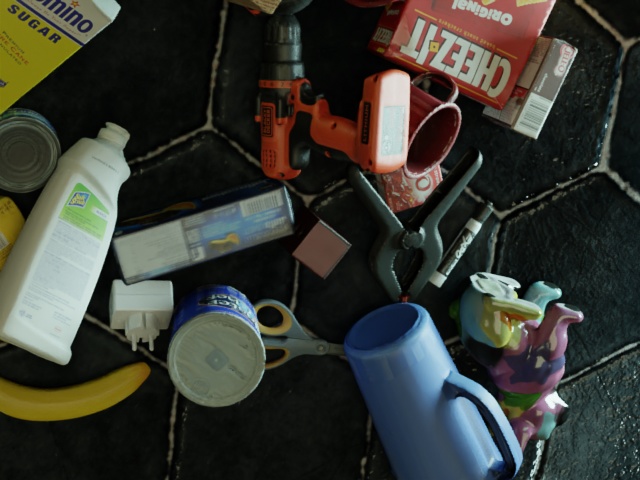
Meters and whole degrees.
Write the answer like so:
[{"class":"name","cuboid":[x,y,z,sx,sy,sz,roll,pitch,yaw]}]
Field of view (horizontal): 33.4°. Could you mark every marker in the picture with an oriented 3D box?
[{"class":"marker","cuboid":[0.173,0.003,1.302,0.020,0.020,0.121,32,95,-22]}]

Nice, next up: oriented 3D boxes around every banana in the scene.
[{"class":"banana","cuboid":[-0.292,0.172,1.210,0.197,0.037,0.070,3,106,-17]}]

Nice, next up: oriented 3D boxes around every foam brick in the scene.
[{"class":"foam brick","cuboid":[-0.008,0.001,1.219,0.051,0.078,0.053,38,91,-21]}]

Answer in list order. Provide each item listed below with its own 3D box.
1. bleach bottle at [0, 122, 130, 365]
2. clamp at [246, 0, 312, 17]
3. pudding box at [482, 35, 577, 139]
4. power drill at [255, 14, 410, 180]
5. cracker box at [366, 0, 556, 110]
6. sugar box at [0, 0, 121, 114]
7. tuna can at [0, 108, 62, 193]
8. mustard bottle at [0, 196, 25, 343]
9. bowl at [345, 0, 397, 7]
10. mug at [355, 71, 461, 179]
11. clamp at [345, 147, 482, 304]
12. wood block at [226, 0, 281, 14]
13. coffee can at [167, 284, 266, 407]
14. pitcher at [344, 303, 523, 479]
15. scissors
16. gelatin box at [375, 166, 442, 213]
[{"class":"bleach bottle","cuboid":[-0.259,-0.004,1.118,0.102,0.068,0.250,35,72,-41]},{"class":"clamp","cuboid":[-0.004,-0.286,1.119,0.171,0.120,0.039,-42,141,13]},{"class":"pudding box","cuboid":[0.240,-0.180,1.229,0.039,0.090,0.113,22,99,-19]},{"class":"power drill","cuboid":[0.008,-0.148,1.129,0.057,0.188,0.184,-13,109,-43]},{"class":"cracker box","cuboid":[0.173,-0.275,1.192,0.164,0.072,0.214,21,100,-20]},{"class":"sugar box","cuboid":[-0.294,-0.207,1.059,0.176,0.048,0.093,-33,114,24]},{"class":"tuna can","cuboid":[-0.316,-0.094,1.123,0.086,0.034,0.086,-7,112,-18]},{"class":"mustard bottle","cuboid":[-0.328,0.054,1.151,0.096,0.058,0.191,-39,114,-25]},{"class":"bowl","cuboid":[0.083,-0.316,1.128,0.055,0.162,0.162,14,103,-48]},{"class":"mug","cuboid":[0.099,-0.135,1.154,0.117,0.082,0.093,-52,151,-2]},{"class":"clamp","cuboid":[0.093,-0.012,1.239,0.164,0.036,0.210,-1,121,-21]},{"class":"wood block","cuboid":[-0.080,-0.289,1.043,0.090,0.206,0.091,34,94,-22]},{"class":"coffee can","cuboid":[-0.115,0.113,1.178,0.102,0.140,0.103,-1,100,-6]},{"class":"pitcher","cuboid":[0.129,0.199,1.274,0.149,0.145,0.243,-26,113,-3]},{"class":"scissors","cuboid":[-0.007,0.111,1.284,0.201,0.016,0.096,-5,107,-14]},{"class":"gelatin box","cuboid":[0.102,-0.083,1.250,0.073,0.030,0.089,-18,111,-10]}]
